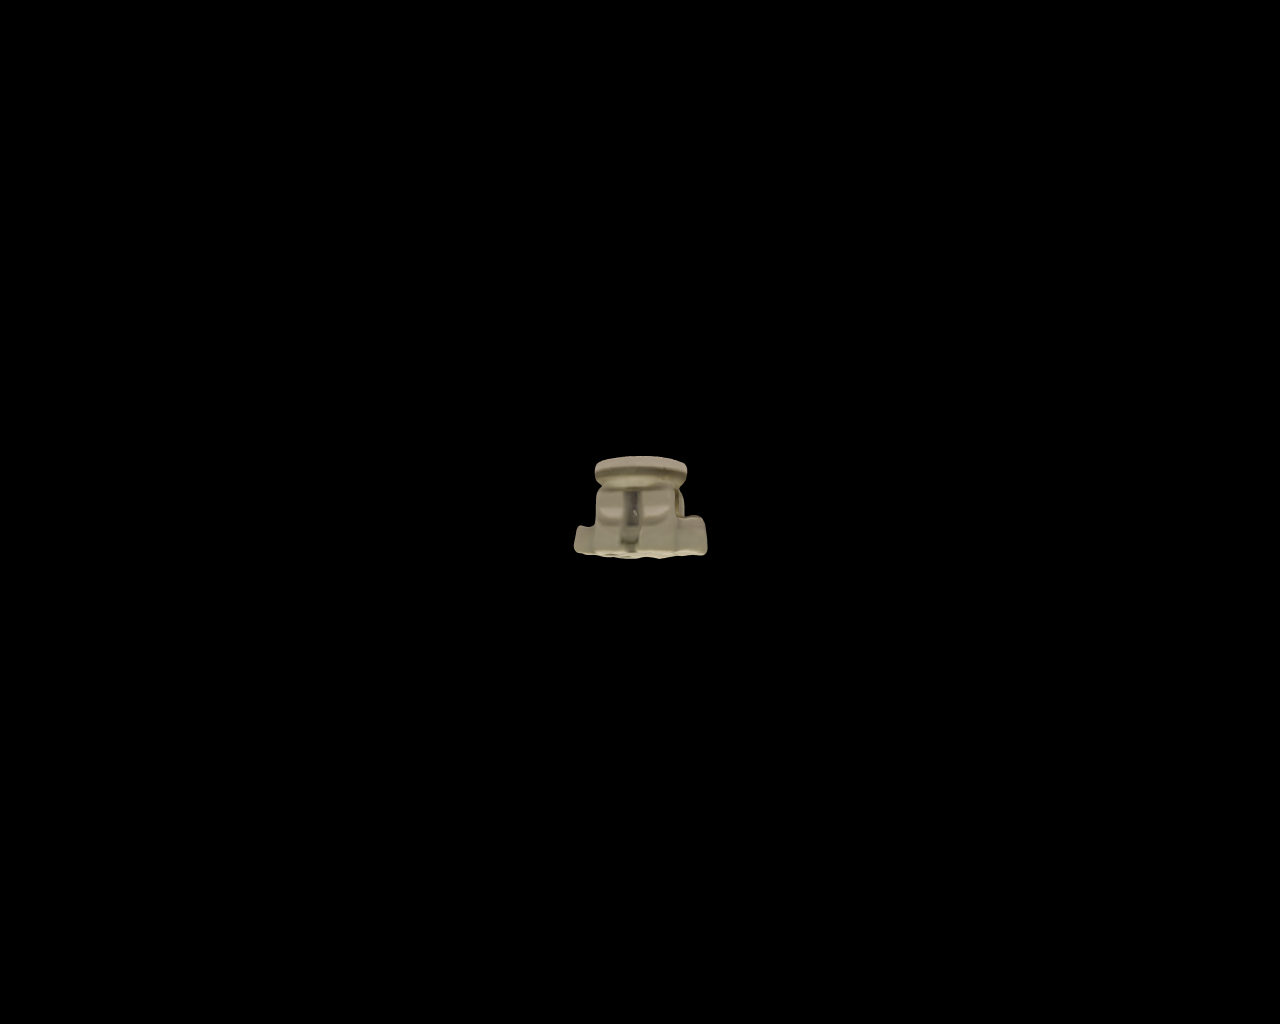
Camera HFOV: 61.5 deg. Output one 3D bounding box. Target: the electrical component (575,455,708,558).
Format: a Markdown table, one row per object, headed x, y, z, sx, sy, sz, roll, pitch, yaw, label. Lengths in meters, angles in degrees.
| x | y | z | sx | sy | sz | roll | pitch | yaw | label |
| --- | --- | --- | --- | --- | --- | --- | --- | --- | --- |
| 0.001 | -0.003 | 0.650 | 0.078 | 0.057 | 0.058 | -2 | -7 | 14 | electrical component |
